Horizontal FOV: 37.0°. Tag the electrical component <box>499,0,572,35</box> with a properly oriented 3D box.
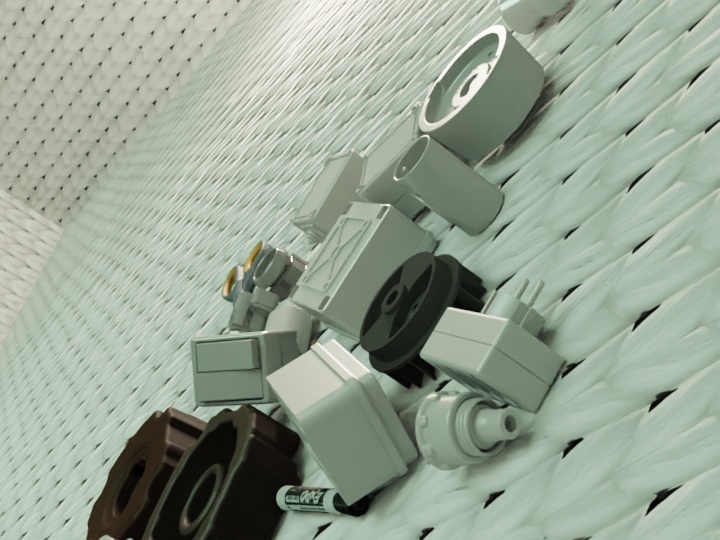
[{"bbox_3d":[0.159,-0.244,0.968,0.055,0.045,0.045,-31,31,49],"label":"electrical component"}]

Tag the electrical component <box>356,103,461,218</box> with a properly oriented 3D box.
[{"bbox_3d":[0.043,-0.087,0.958,0.096,0.061,0.061,-42,23,34],"label":"electrical component"}]

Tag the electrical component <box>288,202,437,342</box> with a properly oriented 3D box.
[{"bbox_3d":[0.000,0.000,0.924,0.108,0.056,0.109,-57,19,-7],"label":"electrical component"}]

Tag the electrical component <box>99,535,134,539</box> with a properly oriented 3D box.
[{"bbox_3d":[-0.203,0.259,0.941,0.043,0.081,0.043,-47,21,24],"label":"electrical component"}]

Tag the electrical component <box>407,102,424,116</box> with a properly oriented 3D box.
[{"bbox_3d":[0.052,-0.129,1.041,0.065,0.044,0.044,-53,18,-10],"label":"electrical component"}]

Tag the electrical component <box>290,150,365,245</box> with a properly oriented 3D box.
[{"bbox_3d":[-0.019,-0.060,1.062,0.096,0.061,0.062,-61,20,-15],"label":"electrical component"}]

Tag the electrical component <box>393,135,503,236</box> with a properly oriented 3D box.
[{"bbox_3d":[0.065,-0.070,0.853,0.044,0.077,0.079,-54,19,5],"label":"electrical component"}]

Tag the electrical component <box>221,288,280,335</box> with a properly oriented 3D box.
[{"bbox_3d":[-0.107,0.063,1.068,0.078,0.058,0.057,118,172,-55],"label":"electrical component"}]

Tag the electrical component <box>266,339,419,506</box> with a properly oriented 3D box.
[{"bbox_3d":[-0.014,0.101,0.743,0.057,0.078,0.113,-31,17,-9],"label":"electrical component"}]

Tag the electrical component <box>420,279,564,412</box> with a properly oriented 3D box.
[{"bbox_3d":[0.089,0.038,0.663,0.075,0.047,0.083,-58,19,-9],"label":"electrical component"}]

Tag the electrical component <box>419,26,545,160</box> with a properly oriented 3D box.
[{"bbox_3d":[0.107,-0.142,0.898,0.108,0.060,0.108,-46,21,24],"label":"electrical component"}]

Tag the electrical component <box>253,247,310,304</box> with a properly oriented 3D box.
[{"bbox_3d":[-0.074,0.009,1.086,0.066,0.055,0.048,-49,20,18],"label":"electrical component"}]

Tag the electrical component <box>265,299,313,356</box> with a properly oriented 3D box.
[{"bbox_3d":[-0.067,0.057,1.009,0.043,0.043,0.081,-43,22,32],"label":"electrical component"}]

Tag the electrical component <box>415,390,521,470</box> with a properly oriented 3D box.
[{"bbox_3d":[0.067,0.093,0.633,0.062,0.048,0.048,-17,41,50],"label":"electrical component"}]

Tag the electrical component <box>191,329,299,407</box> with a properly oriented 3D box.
[{"bbox_3d":[-0.107,0.087,0.943,0.096,0.061,0.061,-6,87,28],"label":"electrical component"}]
